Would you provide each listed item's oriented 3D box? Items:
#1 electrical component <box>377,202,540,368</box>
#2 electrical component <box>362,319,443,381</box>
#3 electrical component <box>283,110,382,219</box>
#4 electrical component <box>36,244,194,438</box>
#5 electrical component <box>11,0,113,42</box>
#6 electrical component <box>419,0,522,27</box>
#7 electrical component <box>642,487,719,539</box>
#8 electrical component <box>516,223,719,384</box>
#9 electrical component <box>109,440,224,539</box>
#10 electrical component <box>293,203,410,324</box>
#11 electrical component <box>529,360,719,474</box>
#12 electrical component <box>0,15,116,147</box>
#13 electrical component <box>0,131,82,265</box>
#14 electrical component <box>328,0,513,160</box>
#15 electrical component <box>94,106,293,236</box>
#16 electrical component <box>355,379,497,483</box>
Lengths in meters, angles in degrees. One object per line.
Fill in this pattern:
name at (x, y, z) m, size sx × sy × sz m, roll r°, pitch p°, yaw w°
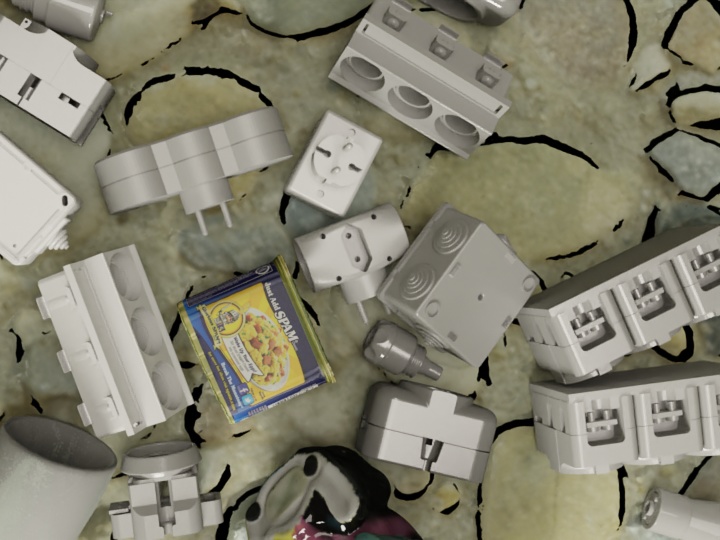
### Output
electrical component at (0.075, 0.013, 0.793) m, size 0.100 × 0.048 × 0.099 m, roll 41°, pitch 82°, yaw -37°
electrical component at (0.034, 0.064, 0.812) m, size 0.061 × 0.035 × 0.035 m, roll 30°, pitch 85°, yaw -10°
electrical component at (-0.017, -0.078, 0.782) m, size 0.047 × 0.077 × 0.065 m, roll 27°, pitch 85°, yaw -8°
electrical component at (-0.174, 0.051, 0.758) m, size 0.063 × 0.079 × 0.121 m, roll -19°, pitch 93°, yaw 20°
electrical component at (-0.218, -0.191, 0.768) m, size 0.078 × 0.040 × 0.040 m, roll 16°, pitch 87°, yaw -9°
electrical component at (0.079, -0.227, 0.811) m, size 0.095 × 0.054 × 0.059 m, roll 25°, pitch 86°, yaw -9°
electrical component at (0.256, 0.196, 0.846) m, size 0.065 × 0.044 × 0.044 m, roll 18°, pitch 87°, yaw -4°
electrical component at (0.205, 0.025, 0.812) m, size 0.150 × 0.089 × 0.061 m, roll -25°, pitch 94°, yaw -9°
electrical component at (-0.140, 0.156, 0.770) m, size 0.078 × 0.058 × 0.057 m, roll -7°, pitch 94°, yaw -10°
electrical component at (0.000, 0.000, 0.802) m, size 0.077 × 0.043 × 0.079 m, roll -22°, pitch 95°, yaw -9°
electrical component at (0.216, 0.111, 0.814) m, size 0.150 × 0.089 × 0.061 m, roll -6°, pitch 91°, yaw -10°
electrical component at (-0.223, -0.137, 0.761) m, size 0.089 × 0.050 × 0.055 m, roll 32°, pitch 86°, yaw -8°
electrical component at (-0.241, -0.047, 0.752) m, size 0.096 × 0.061 × 0.061 m, roll 41°, pitch 85°, yaw -7°
electrical component at (0.048, -0.145, 0.799) m, size 0.121 × 0.079 × 0.063 m, roll 30°, pitch 63°, yaw -8°
electrical component at (-0.114, -0.063, 0.778) m, size 0.138 × 0.052 × 0.073 m, roll -19°, pitch 93°, yaw -9°
electrical component at (0.050, 0.117, 0.804) m, size 0.095 × 0.054 × 0.059 m, roll 15°, pitch 87°, yaw -9°
